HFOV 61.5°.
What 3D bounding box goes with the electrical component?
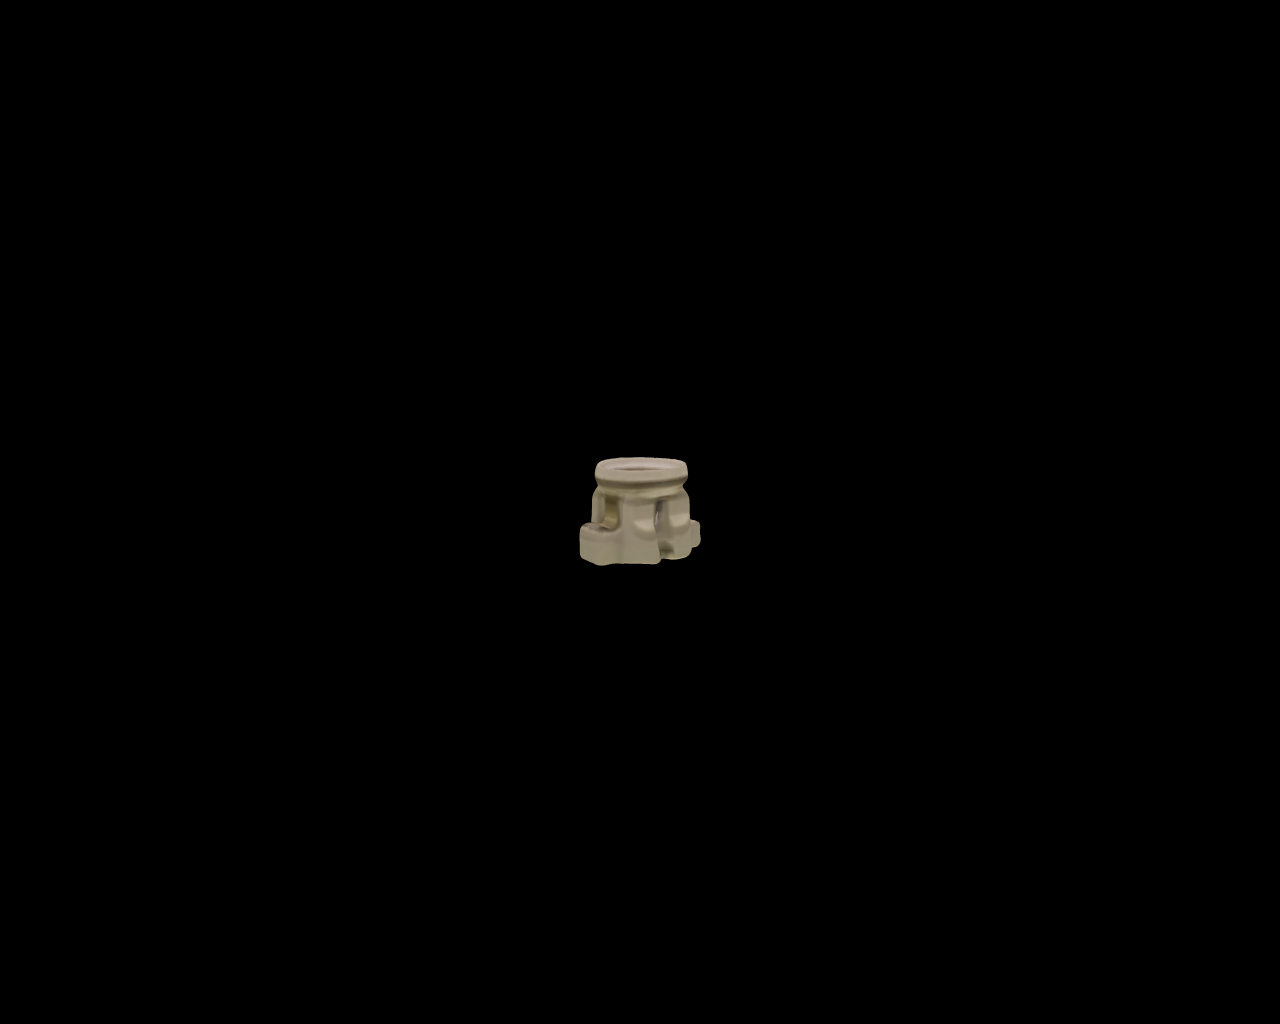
[{"bbox_3d":[0.001,-0.003,0.650,0.078,0.057,0.058,-8,14,-35],"label":"electrical component"}]
